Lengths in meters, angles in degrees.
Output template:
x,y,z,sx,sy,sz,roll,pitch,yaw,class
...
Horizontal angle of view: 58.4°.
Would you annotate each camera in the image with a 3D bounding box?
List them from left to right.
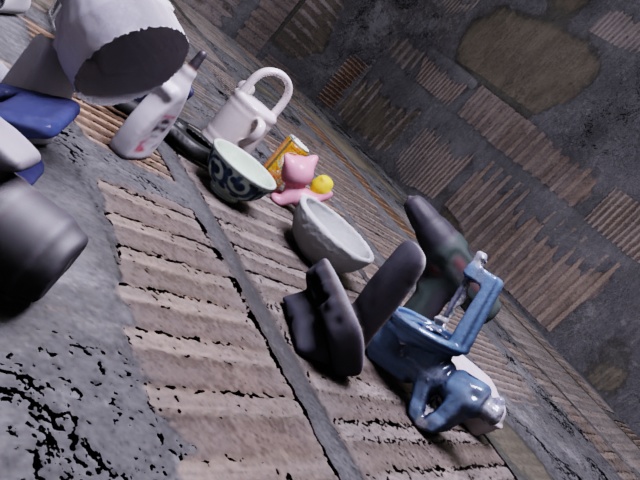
x,y,z,sx,sy,sz,roll,pitch,yaw,class
-0.228,-0.021,0.377,0.137,0.100,0.143,39,15,-13,camera

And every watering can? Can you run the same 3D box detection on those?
x,y,z,sx,sy,sz,roll,pitch,yaw,class
-0.135,-0.250,1.097,0.172,0.194,0.101,50,16,28,watering can

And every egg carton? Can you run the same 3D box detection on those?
x,y,z,sx,sy,sz,roll,pitch,yaw,class
0.218,0.230,0.890,0.150,0.069,0.107,39,15,-12,egg carton

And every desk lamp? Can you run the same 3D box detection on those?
x,y,z,sx,sy,sz,roll,pitch,yaw,class
-0.261,-0.197,0.573,0.203,0.213,0.118,45,14,10,desk lamp

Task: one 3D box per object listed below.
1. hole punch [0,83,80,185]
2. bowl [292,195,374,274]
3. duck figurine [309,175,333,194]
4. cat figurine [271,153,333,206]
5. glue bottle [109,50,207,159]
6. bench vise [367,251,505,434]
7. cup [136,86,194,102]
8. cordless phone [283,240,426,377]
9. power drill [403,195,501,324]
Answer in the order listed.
x,y,z,sx,sy,sz,roll,pitch,yaw,class
-0.280,-0.105,0.502,0.101,0.091,0.108,36,15,-23,hole punch
0.009,0.004,0.984,0.168,0.074,0.167,39,15,-12,bowl
-0.011,-0.101,1.211,0.077,0.086,0.105,47,15,17,duck figurine
-0.034,-0.109,1.110,0.128,0.117,0.067,40,14,-10,cat figurine
-0.205,-0.182,0.757,0.037,0.173,0.078,42,14,-1,glue bottle
0.186,0.136,0.773,0.207,0.219,0.122,46,15,13,bench vise
-0.273,-0.250,0.932,0.118,0.095,0.091,39,15,-14,cup
0.050,0.060,0.704,0.094,0.185,0.147,32,17,-34,cordless phone
0.165,0.073,0.926,0.229,0.208,0.076,43,14,1,power drill
